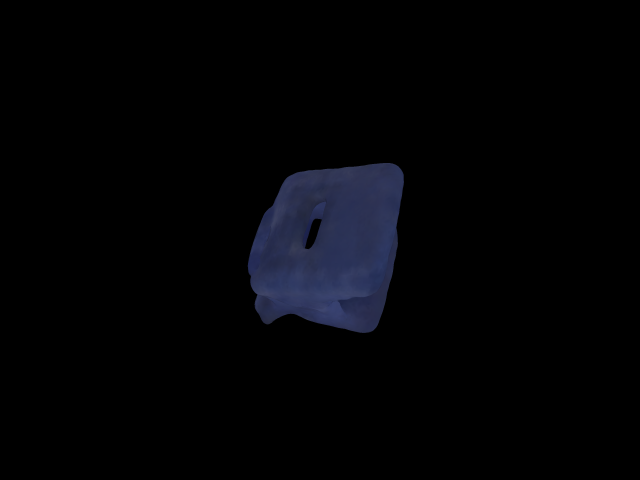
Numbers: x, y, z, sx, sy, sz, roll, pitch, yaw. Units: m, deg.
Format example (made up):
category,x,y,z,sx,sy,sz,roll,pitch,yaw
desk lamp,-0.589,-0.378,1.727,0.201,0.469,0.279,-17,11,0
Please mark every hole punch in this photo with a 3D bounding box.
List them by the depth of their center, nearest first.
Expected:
category,x,y,z,sx,sy,sz,roll,pitch,yaw
hole punch,0.004,0.001,0.400,0.101,0.091,0.109,11,60,7
